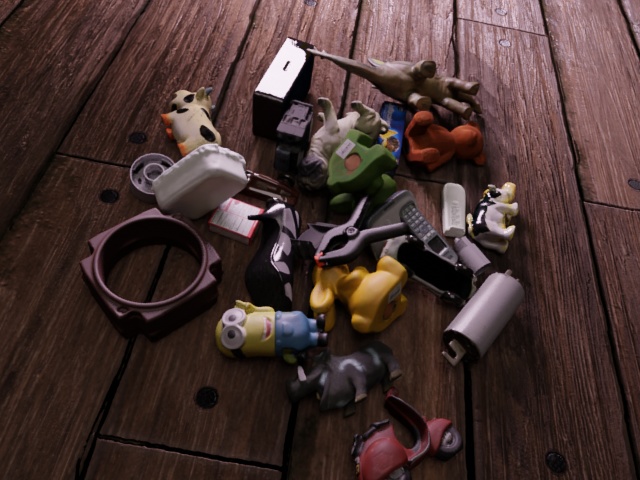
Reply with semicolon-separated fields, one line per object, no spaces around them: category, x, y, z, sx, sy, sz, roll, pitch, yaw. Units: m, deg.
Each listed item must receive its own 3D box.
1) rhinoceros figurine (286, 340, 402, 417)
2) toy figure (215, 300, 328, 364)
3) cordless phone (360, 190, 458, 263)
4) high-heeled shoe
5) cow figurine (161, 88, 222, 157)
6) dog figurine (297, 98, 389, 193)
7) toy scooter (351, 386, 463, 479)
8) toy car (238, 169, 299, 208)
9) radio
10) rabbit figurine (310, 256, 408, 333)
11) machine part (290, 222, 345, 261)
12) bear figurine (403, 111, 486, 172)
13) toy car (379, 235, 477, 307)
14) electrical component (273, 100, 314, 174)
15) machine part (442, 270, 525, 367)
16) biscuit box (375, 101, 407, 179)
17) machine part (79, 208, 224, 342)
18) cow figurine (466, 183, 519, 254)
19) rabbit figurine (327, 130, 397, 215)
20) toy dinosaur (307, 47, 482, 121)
rhinoceros figurine;0.039;0.219;0.866;0.190;0.073;0.112;-18;61;-21
toy figure;-0.080;0.156;0.875;0.180;0.089;0.082;1;37;-6
cordless phone;0.169;0.008;1.041;0.146;0.088;0.184;-38;82;-30
high-heeled shoe;-0.065;0.045;0.997;0.145;0.086;0.248;2;71;-54
cow figurine;-0.266;-0.250;1.144;0.127;0.085;0.195;-22;59;-16
dog figurine;0.047;-0.180;1.123;0.172;0.121;0.190;7;78;12
toy scooter;0.116;0.302;0.820;0.184;0.075;0.135;-23;60;-26
toy car;-0.142;-0.117;1.090;0.202;0.053;0.089;17;51;5
radio;-0.080;-0.334;1.205;0.073;0.131;0.229;19;54;5
rabbit figurine;0.050;0.093;0.952;0.173;0.121;0.162;34;65;31
machine part;-0.002;-0.003;1.007;0.084;0.039;0.139;18;28;23
bear figurine;0.289;-0.216;1.192;0.196;0.132;0.120;-5;85;-8
toy car;0.203;0.055;0.991;0.201;0.056;0.073;29;78;-15
electrical component;-0.058;-0.208;1.129;0.058;0.114;0.134;15;52;5
machine part;0.296;0.138;0.965;0.079;0.079;0.243;38;57;17
biscuit box;0.152;-0.226;1.209;0.059;0.062;0.203;14;54;-2
machine part;-0.286;0.054;0.923;0.201;0.087;0.202;-31;66;-28
cow figurine;0.359;-0.058;1.124;0.098;0.068;0.167;15;53;8
rabbit figurine;0.096;-0.107;1.070;0.121;0.170;0.159;33;90;39
toy dinosaur;0.199;-0.361;1.236;0.471;0.105;0.199;10;16;-33
